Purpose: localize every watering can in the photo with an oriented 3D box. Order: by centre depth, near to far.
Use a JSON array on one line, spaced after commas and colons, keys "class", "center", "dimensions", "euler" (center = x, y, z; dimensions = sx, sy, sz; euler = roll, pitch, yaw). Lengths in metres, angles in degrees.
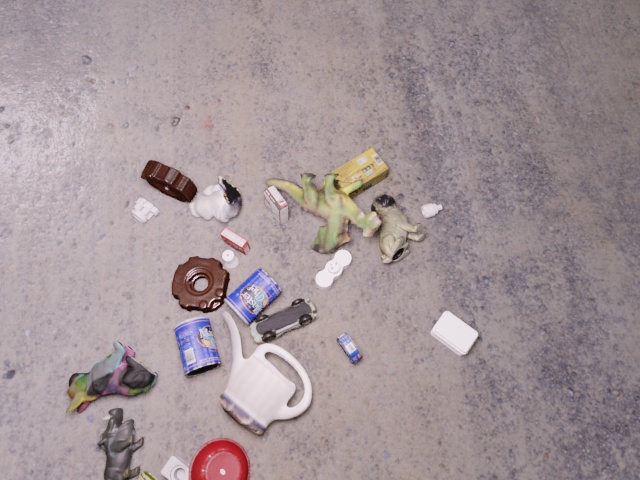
[{"class": "watering can", "center": [-0.190, 0.374, 1.412], "dimensions": [0.349, 0.102, 0.227], "euler": [37, 73, 9]}]

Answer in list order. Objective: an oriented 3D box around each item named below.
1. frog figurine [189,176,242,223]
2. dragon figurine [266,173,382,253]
[{"class": "frog figurine", "center": [-0.332, -0.112, 1.648], "dimensions": [0.157, 0.123, 0.138], "euler": [-37, 77, 24]}, {"class": "dragon figurine", "center": [0.005, -0.080, 1.590], "dimensions": [0.410, 0.122, 0.243], "euler": [1, 87, 29]}]
